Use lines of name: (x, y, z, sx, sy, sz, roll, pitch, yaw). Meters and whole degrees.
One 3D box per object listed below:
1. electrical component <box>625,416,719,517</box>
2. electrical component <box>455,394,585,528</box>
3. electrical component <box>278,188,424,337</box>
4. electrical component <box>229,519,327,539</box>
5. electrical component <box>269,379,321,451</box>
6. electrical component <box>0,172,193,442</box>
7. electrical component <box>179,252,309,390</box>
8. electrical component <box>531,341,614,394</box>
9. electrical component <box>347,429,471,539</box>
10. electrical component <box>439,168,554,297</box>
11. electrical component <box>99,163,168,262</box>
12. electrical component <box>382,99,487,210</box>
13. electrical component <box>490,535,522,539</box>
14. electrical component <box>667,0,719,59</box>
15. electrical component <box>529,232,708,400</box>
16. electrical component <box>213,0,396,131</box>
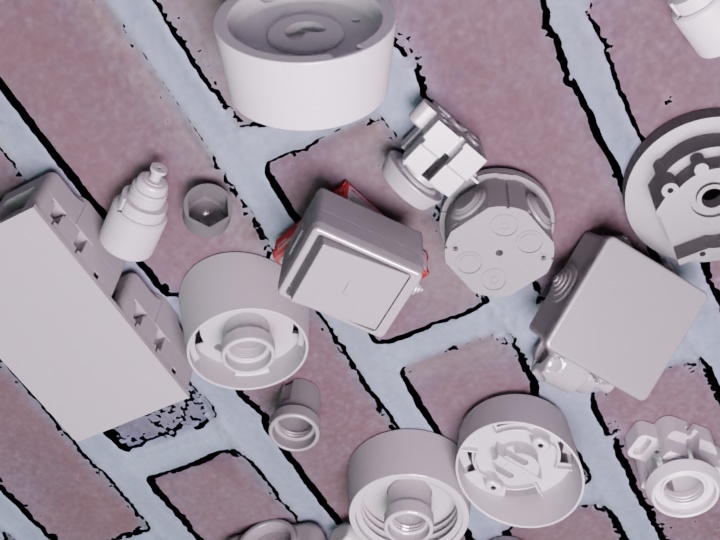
electrical component: (0.254, 0.158, 0.857, 0.078, 0.057, 0.058, 20, 124, -9)
electrical component: (0.125, 0.150, 0.855, 0.099, 0.064, 0.099, 2, 124, 3)
electrical component: (0.000, 0.000, 0.725, 0.096, 0.061, 0.061, 24, 121, -13)
electrical component: (-0.073, 0.261, 0.952, 0.095, 0.053, 0.059, -14, 123, 13)
electrical component: (-0.050, 0.114, 0.854, 0.040, 0.046, 0.040, 2, 125, 3)
electrical component: (-0.216, 0.029, 0.797, 0.105, 0.060, 0.186, -23, 120, 18)
electrical component: (-0.087, 0.041, 0.810, 0.099, 0.064, 0.099, -5, 134, -5)
electrical component: (0.164, 0.073, 0.812, 0.062, 0.043, 0.043, 26, 122, -14)
electrical component: (0.041, 0.192, 0.893, 0.108, 0.060, 0.108, 2, 125, 3)
electrical component: (0.095, -0.025, 0.744, 0.080, 0.051, 0.080, 2, 125, 3)
electrical component: (-0.155, -0.042, 0.757, 0.040, 0.040, 0.078, 24, 123, -12)
electrical component: (0.048, -0.073, 0.718, 0.066, 0.048, 0.055, 37, 112, -20)
electrical component: (0.129, 0.267, 0.941, 0.066, 0.055, 0.048, 36, 119, -19)
electrical component: (0.205, -0.163, 0.648, 0.040, 0.040, 0.078, -35, 116, 24)
electrical component: (0.180, 0.030, 0.760, 0.100, 0.048, 0.099, 29, 95, -14)
electrical component: (-0.032, -0.126, 0.653, 0.108, 0.108, 0.060, 1, 131, 3)
